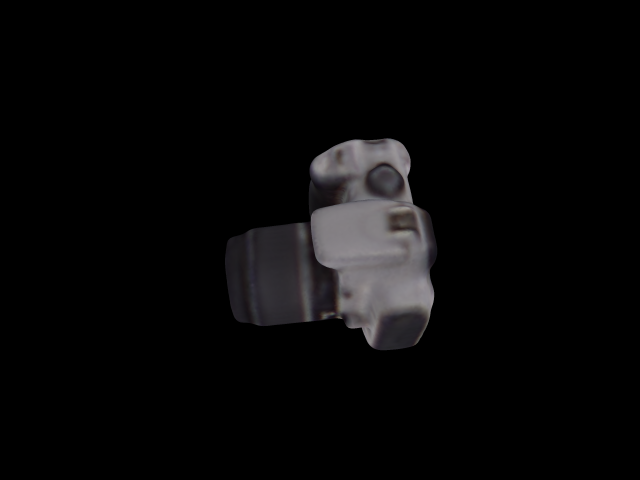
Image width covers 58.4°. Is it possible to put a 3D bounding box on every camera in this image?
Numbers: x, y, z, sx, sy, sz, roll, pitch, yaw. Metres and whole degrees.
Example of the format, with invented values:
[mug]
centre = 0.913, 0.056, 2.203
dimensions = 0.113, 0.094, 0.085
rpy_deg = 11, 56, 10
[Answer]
[camera]
centre = 0.004, 0.001, 0.400
dimensions = 0.137, 0.101, 0.143
rpy_deg = -6, 63, -3
